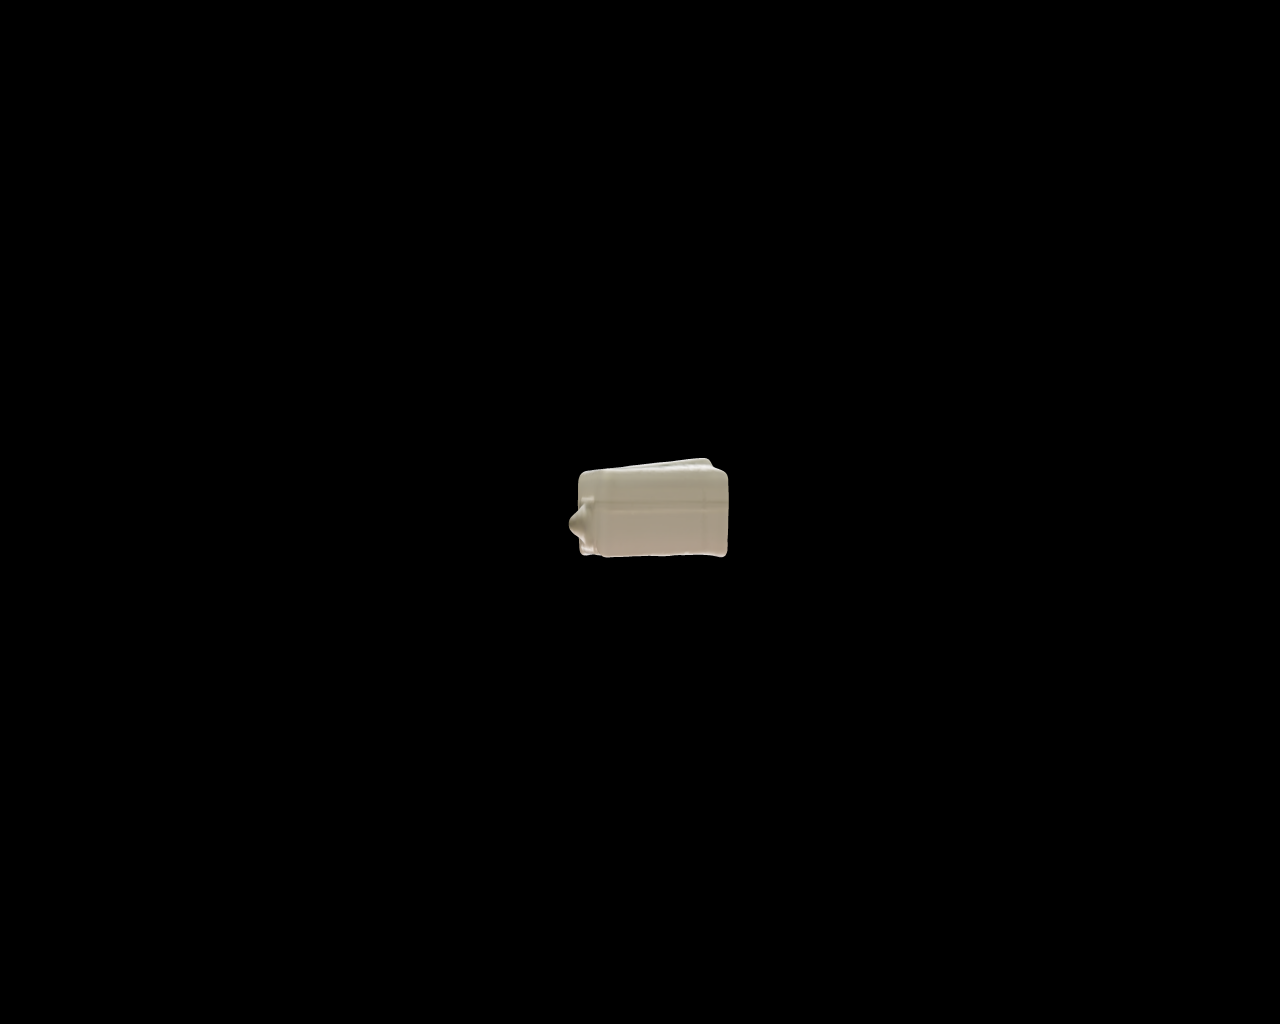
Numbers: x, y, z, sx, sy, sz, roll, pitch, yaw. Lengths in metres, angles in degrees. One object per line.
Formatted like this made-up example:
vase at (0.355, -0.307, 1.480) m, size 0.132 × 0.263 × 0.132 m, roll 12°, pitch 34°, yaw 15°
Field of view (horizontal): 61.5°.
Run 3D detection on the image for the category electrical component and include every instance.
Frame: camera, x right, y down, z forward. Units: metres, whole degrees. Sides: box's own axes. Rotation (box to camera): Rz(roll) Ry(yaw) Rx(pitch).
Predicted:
electrical component at (0.001, -0.003, 0.650) m, size 0.096 × 0.061 × 0.061 m, roll 0°, pitch 0°, yaw -17°
